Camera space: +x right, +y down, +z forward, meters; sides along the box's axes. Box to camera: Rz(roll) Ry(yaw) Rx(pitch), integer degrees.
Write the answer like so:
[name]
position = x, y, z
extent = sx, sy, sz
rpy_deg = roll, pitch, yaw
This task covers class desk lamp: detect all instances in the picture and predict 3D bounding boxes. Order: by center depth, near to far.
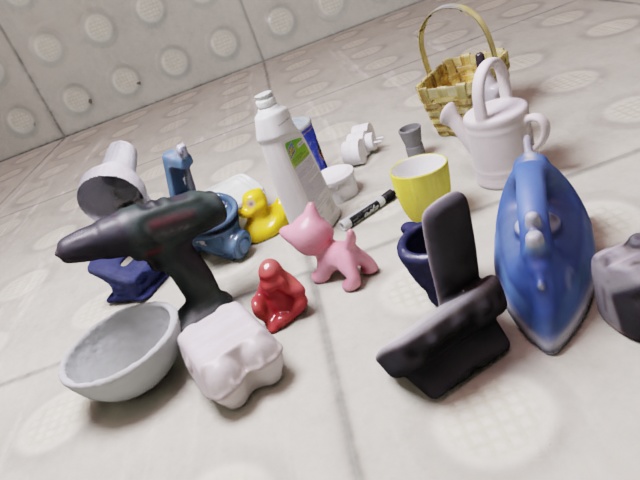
[desk lamp]
position = -0.371, -0.080, 1.134
extent = 0.118, 0.214, 0.203
rpy_deg = -18, 27, 7

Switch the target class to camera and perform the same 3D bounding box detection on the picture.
[camera]
position = 0.351, 0.037, 0.532
extent = 0.143, 0.101, 0.136
rpy_deg = -21, 27, 0

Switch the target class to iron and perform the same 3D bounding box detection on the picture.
[iron]
position = 0.247, -0.011, 0.648
extent = 0.118, 0.142, 0.258
rpy_deg = -9, 30, 23

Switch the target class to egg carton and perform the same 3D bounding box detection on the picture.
[egg carton]
position = -0.113, 0.139, 0.710
extent = 0.107, 0.069, 0.149
rpy_deg = -31, 29, -19

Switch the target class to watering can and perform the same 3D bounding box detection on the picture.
[watering can]
position = 0.268, -0.185, 0.893
extent = 0.172, 0.194, 0.101
rpy_deg = -5, 31, 29

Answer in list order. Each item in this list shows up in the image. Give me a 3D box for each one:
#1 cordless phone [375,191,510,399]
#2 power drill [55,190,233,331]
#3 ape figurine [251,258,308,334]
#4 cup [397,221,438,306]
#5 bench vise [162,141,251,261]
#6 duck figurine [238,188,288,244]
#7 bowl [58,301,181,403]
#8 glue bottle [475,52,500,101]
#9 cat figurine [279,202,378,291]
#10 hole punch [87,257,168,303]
[cordless phone]
position = 0.112, 0.051, 0.583
extent = 0.148, 0.185, 0.093
rpy_deg = -32, 29, -20
[power drill]
position = -0.223, 0.037, 0.822
extent = 0.230, 0.209, 0.075
rpy_deg = -33, 29, -21
[ape figurine]
position = -0.059, 0.067, 0.778
extent = 0.077, 0.092, 0.076
rpy_deg = -10, 29, 21
[cup]
position = 0.141, 0.029, 0.702
extent = 0.092, 0.095, 0.117
rpy_deg = -29, 28, -14
[bench vise]
position = -0.240, -0.056, 0.992
extent = 0.207, 0.220, 0.121
rpy_deg = -10, 29, 22
[duck figurine]
position = -0.107, -0.055, 1.042
extent = 0.105, 0.086, 0.077
rpy_deg = -37, 31, -28
[bowl]
position = -0.253, 0.160, 0.766
extent = 0.167, 0.075, 0.167
rpy_deg = -17, 27, 9
[glue bottle]
position = 0.297, -0.245, 1.005
extent = 0.077, 0.173, 0.037
rpy_deg = 9, 40, 44
[cat figurine]
position = 0.008, 0.003, 0.820
extent = 0.127, 0.118, 0.067
rpy_deg = 7, 39, 43
[hole punch]
position = -0.332, 0.048, 1.009
extent = 0.100, 0.091, 0.109
rpy_deg = -7, 30, 26
